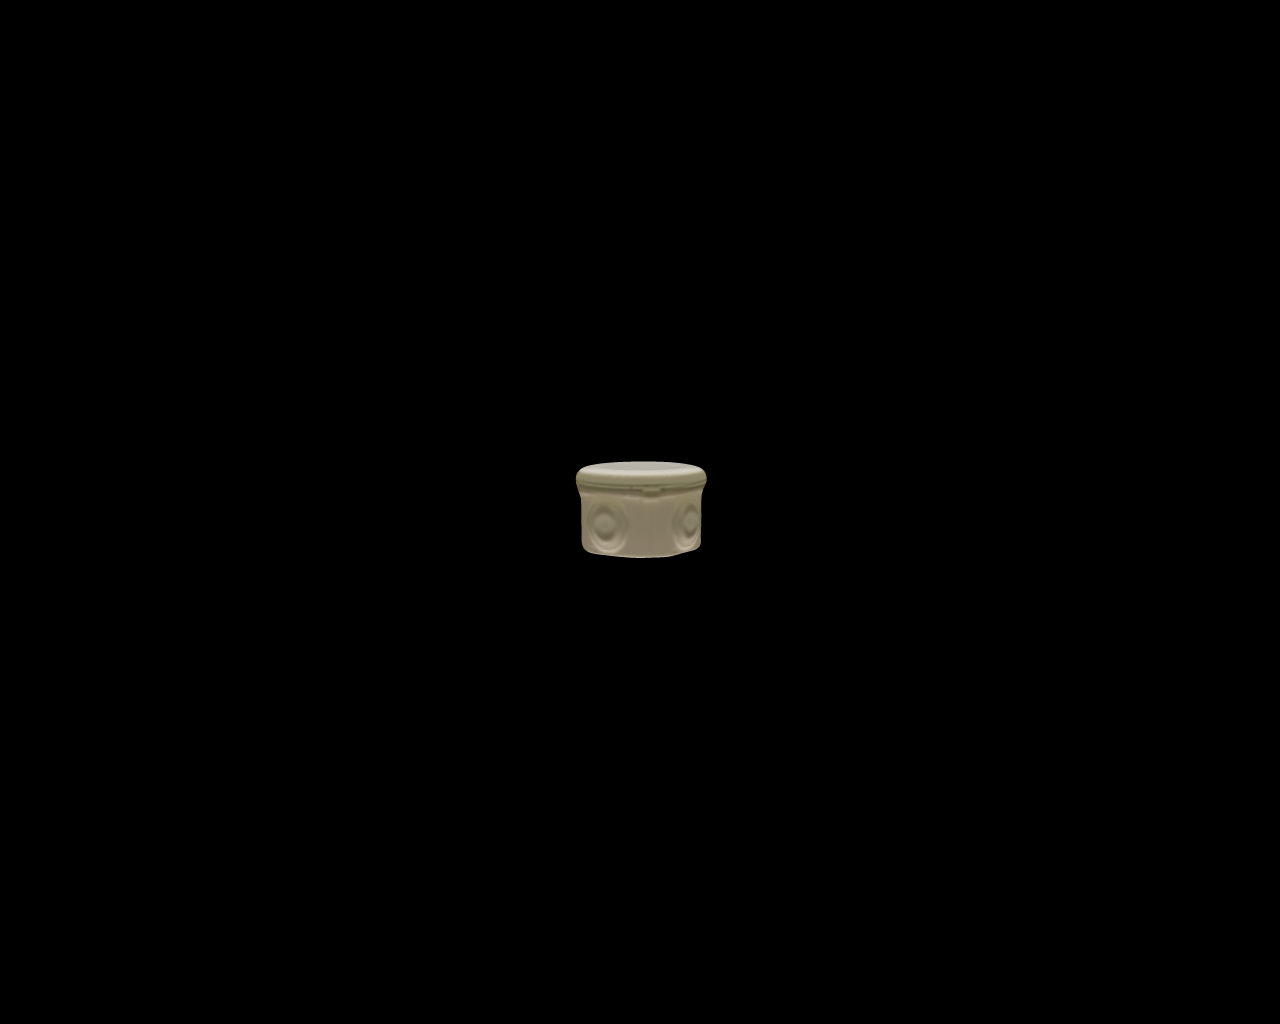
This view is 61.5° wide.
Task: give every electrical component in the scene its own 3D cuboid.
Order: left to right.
[{"bbox_3d":[0.001,-0.003,0.650,0.080,0.051,0.080,0,8,0],"label":"electrical component"}]
